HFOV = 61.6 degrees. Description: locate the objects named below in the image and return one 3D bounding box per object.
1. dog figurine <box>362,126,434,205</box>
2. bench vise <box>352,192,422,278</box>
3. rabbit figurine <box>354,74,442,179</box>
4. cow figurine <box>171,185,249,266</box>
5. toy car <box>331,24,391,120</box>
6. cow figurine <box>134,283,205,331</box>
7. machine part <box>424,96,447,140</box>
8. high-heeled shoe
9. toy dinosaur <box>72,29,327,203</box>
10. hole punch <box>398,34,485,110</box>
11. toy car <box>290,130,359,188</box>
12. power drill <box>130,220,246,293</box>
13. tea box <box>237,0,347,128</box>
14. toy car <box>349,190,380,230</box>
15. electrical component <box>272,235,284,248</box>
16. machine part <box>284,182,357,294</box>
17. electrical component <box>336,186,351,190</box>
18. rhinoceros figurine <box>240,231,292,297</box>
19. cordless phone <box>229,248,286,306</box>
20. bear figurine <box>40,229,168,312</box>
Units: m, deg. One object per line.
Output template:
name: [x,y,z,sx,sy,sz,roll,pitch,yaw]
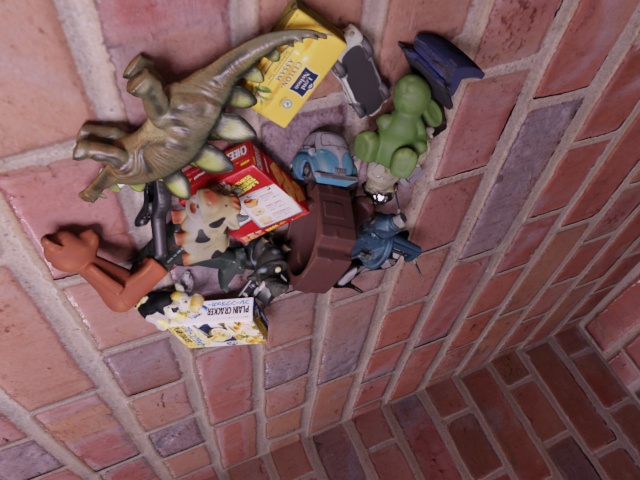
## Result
dog figurine: [0.168,-0.161,1.163,0.172,0.121,0.190,-16,159,6]
bench vise: [0.174,0.003,1.354,0.240,0.129,0.223,22,133,-30]
rabbit figurine: [0.164,-0.217,0.979,0.159,0.121,0.170,-26,141,-48]
cow figurine: [-0.195,-0.027,0.951,0.127,0.085,0.194,-12,157,-14]
toy car: [0.068,-0.286,0.940,0.073,0.056,0.201,-37,149,3]
cow figurine: [-0.338,0.141,1.206,0.167,0.068,0.098,-24,131,34]
machine part: [0.231,-0.268,1.104,0.084,0.039,0.138,-35,146,2]
high-heeled shoe: [0.121,0.040,1.464,0.145,0.086,0.248,36,96,-23]
toy dinosaur: [-0.205,-0.181,0.800,0.471,0.105,0.198,-35,133,25]
hole punch: [0.219,-0.310,0.951,0.092,0.142,0.115,-40,156,14]
toy car: [0.009,-0.157,1.026,0.109,0.162,0.102,7,99,-25]
power drill: [-0.276,0.047,1.134,0.207,0.086,0.232,23,120,-32]
tea box: [-0.048,-0.272,0.835,0.098,0.068,0.169,25,123,-27]
toy car: [0.062,-0.039,1.235,0.053,0.089,0.202,-51,-178,-38]
electrical component: [-0.068,0.020,1.264,0.048,0.075,0.119,-29,145,3]
machine part: [-0.002,-0.003,1.133,0.087,0.201,0.201,11,142,-23]
electrical component: [0.026,-0.108,1.195,0.094,0.021,0.063,-31,148,7]
rhinoceros figurine: [-0.121,0.044,1.155,0.073,0.191,0.112,19,110,-40]
cordless phone: [-0.182,0.081,1.281,0.184,0.089,0.146,14,132,-32]
bear figurine: [-0.395,0.035,0.973,0.132,0.195,0.120,-47,-165,-20]
